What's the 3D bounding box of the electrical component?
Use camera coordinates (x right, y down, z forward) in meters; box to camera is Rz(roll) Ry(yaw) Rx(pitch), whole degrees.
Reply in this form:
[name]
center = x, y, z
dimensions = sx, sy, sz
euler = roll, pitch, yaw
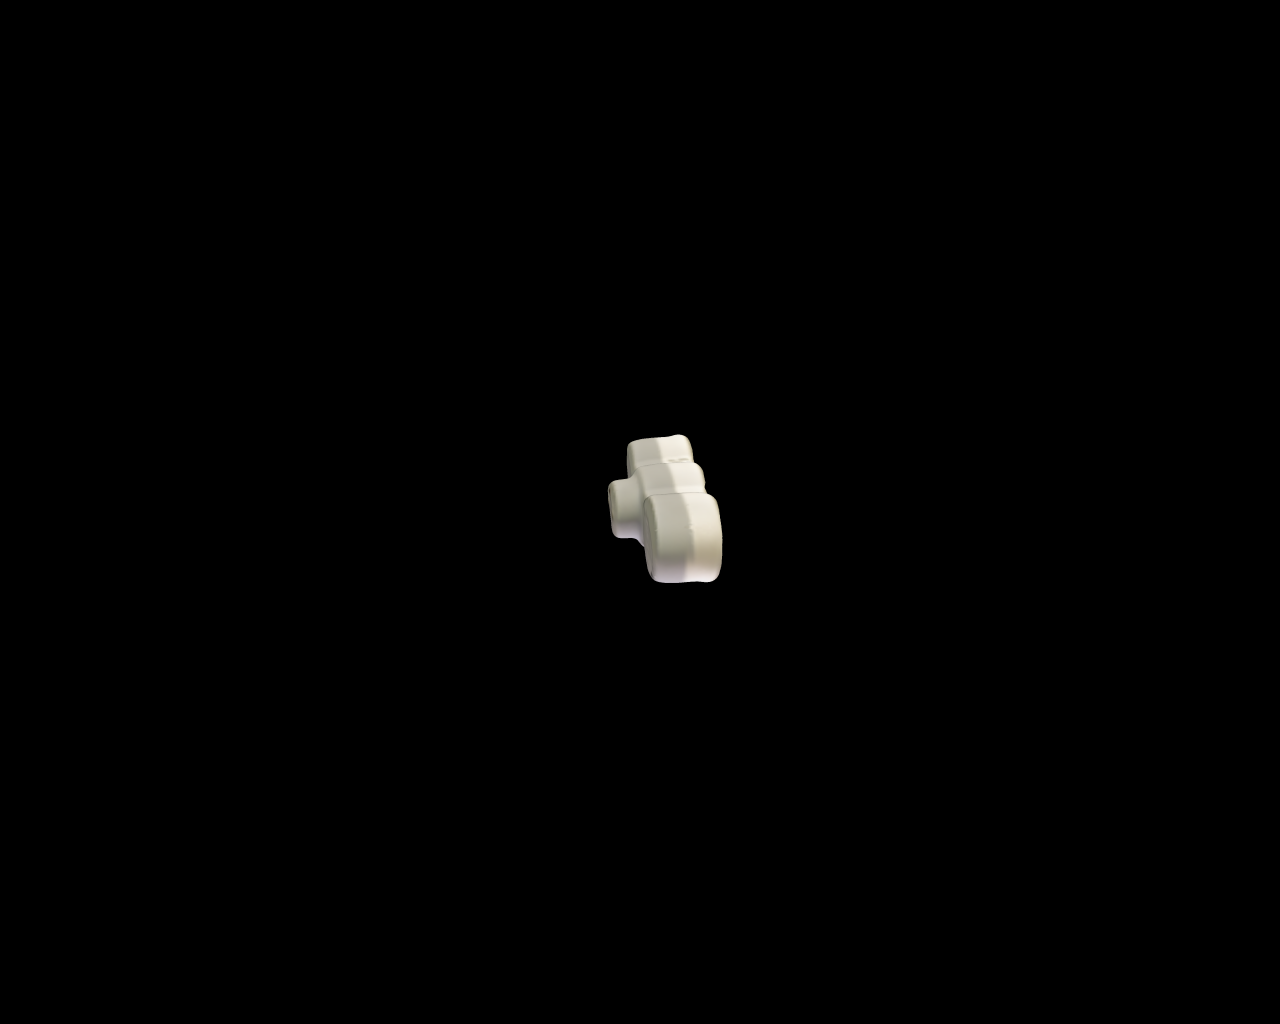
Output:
[electrical component]
center = 0.001, -0.003, 0.650
dimensions = 0.074, 0.052, 0.138
euler = -3, 26, -7
